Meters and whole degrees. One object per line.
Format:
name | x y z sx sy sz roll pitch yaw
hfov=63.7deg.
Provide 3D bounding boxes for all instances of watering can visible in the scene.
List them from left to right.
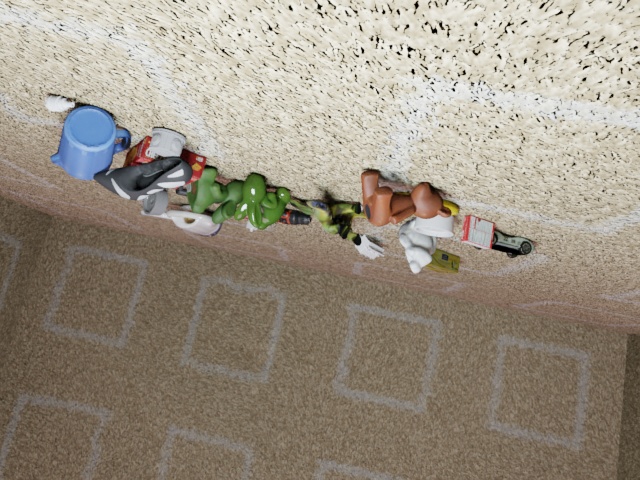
watering can | -0.554 -0.088 2.133 0.348 0.105 0.222 6 169 29

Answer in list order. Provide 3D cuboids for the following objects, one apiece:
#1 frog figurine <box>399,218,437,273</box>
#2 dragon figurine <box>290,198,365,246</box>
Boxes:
frog figurine | 0.294 0.023 1.559 0.123 0.161 0.136 4 167 44
dragon figurine | 0.005 -0.078 1.543 0.244 0.123 0.406 14 172 37
